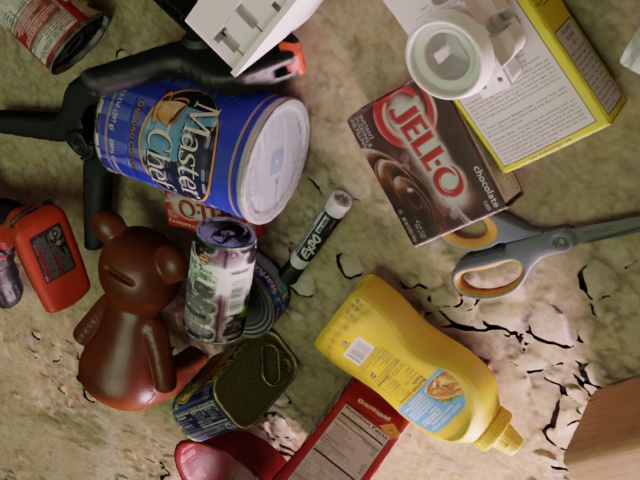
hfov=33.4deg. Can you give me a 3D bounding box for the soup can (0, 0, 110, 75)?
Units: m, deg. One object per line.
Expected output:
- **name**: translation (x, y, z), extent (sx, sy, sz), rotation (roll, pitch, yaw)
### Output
- **soup can**: translation (-0.235, -0.197, 0.887), extent (0.102, 0.068, 0.069), rotation (44, 135, -1)

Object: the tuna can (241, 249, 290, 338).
- **tuna can**: translation (-0.071, 0.046, 0.981), extent (0.086, 0.033, 0.086), rotation (18, 130, 22)

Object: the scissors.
- **scissors**: translation (0.163, -0.014, 0.792), extent (0.096, 0.016, 0.202), rotation (50, 134, -7)

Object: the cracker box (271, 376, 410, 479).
- **cracker box**: translation (-0.011, 0.225, 0.947), extent (0.072, 0.213, 0.164), rotation (38, 135, 6)

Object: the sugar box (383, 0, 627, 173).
- **sugar box**: translation (0.116, -0.138, 0.711), extent (0.094, 0.048, 0.176), rotation (-26, 101, 43)

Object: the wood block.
- **wood block**: translation (0.293, 0.142, 0.768), extent (0.207, 0.090, 0.090), rotation (-28, 104, 44)

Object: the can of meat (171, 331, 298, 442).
- **can of meat**: translation (-0.083, 0.140, 1.014), extent (0.084, 0.102, 0.057), rotation (-28, 104, 46)

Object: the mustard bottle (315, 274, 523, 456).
- **mustard bottle**: translation (0.092, 0.117, 0.907), extent (0.191, 0.058, 0.096), rotation (38, 136, 4)

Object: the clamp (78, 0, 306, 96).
- **clamp**: translation (-0.092, -0.161, 0.816), extent (0.171, 0.120, 0.039), rotation (5, 163, 8)

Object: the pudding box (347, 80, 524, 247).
- **pudding box**: translation (0.084, -0.062, 0.782), extent (0.090, 0.039, 0.113), rotation (-25, 97, 43)

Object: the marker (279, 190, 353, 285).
- **marker**: translation (-0.006, 0.001, 0.914), extent (0.020, 0.020, 0.121), rotation (39, 135, 3)

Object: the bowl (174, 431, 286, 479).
- **bowl**: translation (-0.074, 0.251, 1.111), extent (0.162, 0.055, 0.162), rotation (27, 141, 25)

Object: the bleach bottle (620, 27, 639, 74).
- **bleach bottle**: translation (0.295, -0.052, 0.644), extent (0.251, 0.068, 0.103), rotation (33, 135, 12)

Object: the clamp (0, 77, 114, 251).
- **clamp**: translation (-0.217, -0.097, 0.970), extent (0.164, 0.036, 0.210), rotation (45, 133, -3)

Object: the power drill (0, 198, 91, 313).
- **power drill**: translation (-0.309, 0.011, 1.071), extent (0.188, 0.057, 0.184), rotation (18, 134, 42)

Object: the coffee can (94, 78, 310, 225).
- **coffee can**: translation (-0.093, -0.082, 0.852), extent (0.140, 0.102, 0.103), rotation (20, 131, 21)

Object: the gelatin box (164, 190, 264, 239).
- **gelatin box**: translation (-0.095, -0.039, 0.936), extent (0.089, 0.030, 0.073), rotation (17, 130, 23)
